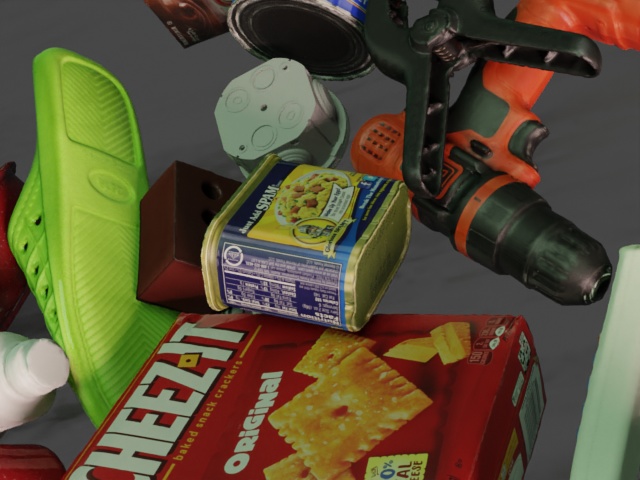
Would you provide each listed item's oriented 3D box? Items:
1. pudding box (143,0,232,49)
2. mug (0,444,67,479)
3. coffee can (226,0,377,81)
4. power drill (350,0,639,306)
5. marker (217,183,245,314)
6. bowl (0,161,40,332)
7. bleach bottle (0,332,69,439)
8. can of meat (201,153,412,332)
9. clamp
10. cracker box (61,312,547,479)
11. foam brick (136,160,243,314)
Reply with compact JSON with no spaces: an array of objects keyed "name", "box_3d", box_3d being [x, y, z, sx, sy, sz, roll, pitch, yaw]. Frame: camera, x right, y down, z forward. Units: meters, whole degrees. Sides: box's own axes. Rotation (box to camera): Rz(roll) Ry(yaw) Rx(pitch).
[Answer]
[{"name":"pudding box","box_3d":[-0.085,-0.193,0.744,0.090,0.113,0.039,-15,57,20]},{"name":"mug","box_3d":[-0.192,0.167,0.593,0.093,0.081,0.117,5,87,47]},{"name":"coffee can","box_3d":[0.007,-0.191,0.702,0.103,0.102,0.140,6,70,29]},{"name":"power drill","box_3d":[0.129,-0.072,0.608,0.185,0.057,0.187,37,86,36]},{"name":"marker","box_3d":[-0.054,0.019,0.683,0.020,0.020,0.121,-7,63,24]},{"name":"bowl","box_3d":[-0.226,0.029,0.715,0.055,0.162,0.162,31,80,-9]},{"name":"bleach bottle","box_3d":[-0.237,0.104,0.651,0.251,0.102,0.068,-20,62,35]},{"name":"can of meat","box_3d":[-0.004,0.001,0.580,0.084,0.057,0.102,10,37,19]},{"name":"clamp","box_3d":[0.065,-0.102,0.604,0.120,0.039,0.172,-40,45,2]},{"name":"cracker box","box_3d":[-0.009,0.108,0.542,0.214,0.072,0.164,-1,34,26]},{"name":"foam brick","box_3d":[-0.078,0.000,0.657,0.051,0.052,0.078,-44,39,41]}]
